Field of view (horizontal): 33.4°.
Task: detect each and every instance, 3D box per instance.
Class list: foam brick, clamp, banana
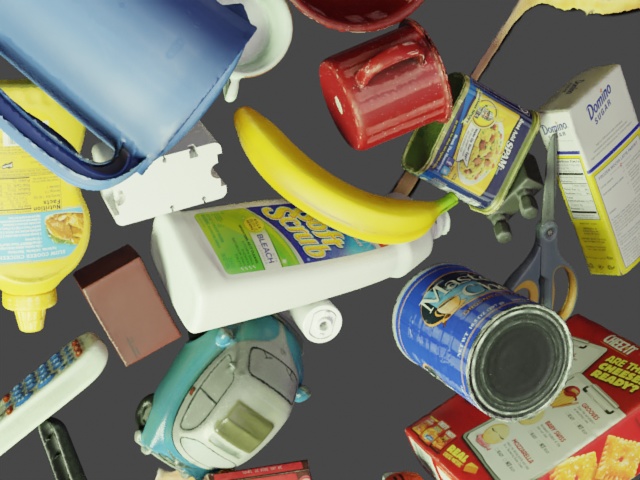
[{"bbox_3d":[-0.155,0.052,0.855,0.053,0.051,0.078,-29,112,-12],"label":"foam brick"},{"bbox_3d":[-0.198,0.227,0.882,0.171,0.039,0.120,40,64,-37],"label":"clamp"},{"bbox_3d":[0.011,-0.043,0.863,0.198,0.037,0.069,24,50,-2],"label":"banana"}]

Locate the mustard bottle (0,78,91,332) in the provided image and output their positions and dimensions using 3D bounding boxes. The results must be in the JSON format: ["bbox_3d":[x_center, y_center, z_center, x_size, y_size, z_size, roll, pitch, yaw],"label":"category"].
[{"bbox_3d":[-0.223,-0.024,0.804,0.096,0.058,0.192,-6,105,-25],"label":"mustard bottle"}]

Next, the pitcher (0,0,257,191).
[{"bbox_3d":[-0.178,-0.158,0.726,0.242,0.149,0.145,37,110,-10],"label":"pitcher"}]

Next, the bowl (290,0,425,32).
[{"bbox_3d":[0.022,-0.248,0.850,0.161,0.055,0.162,-5,105,-21],"label":"bowl"}]

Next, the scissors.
[{"bbox_3d":[0.194,0.006,0.984,0.096,0.016,0.201,-28,125,-12],"label":"scissors"}]

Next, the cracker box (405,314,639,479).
[{"bbox_3d":[0.210,0.173,0.974,0.213,0.164,0.072,-31,115,-12],"label":"cracker box"}]

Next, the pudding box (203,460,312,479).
[{"bbox_3d":[-0.062,0.225,0.908,0.089,0.114,0.039,-3,64,-21],"label":"pudding box"}]

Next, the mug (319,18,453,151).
[{"bbox_3d":[0.053,-0.127,0.865,0.081,0.117,0.093,-24,81,-10],"label":"mug"}]

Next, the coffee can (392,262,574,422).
[{"bbox_3d":[0.139,0.086,0.935,0.102,0.140,0.103,-6,105,-21],"label":"coffee can"}]

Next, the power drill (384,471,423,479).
[{"bbox_3d":[0.032,0.322,0.984,0.187,0.057,0.184,-18,104,-12],"label":"power drill"}]

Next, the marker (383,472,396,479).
[{"bbox_3d":[0.067,0.282,1.022,0.020,0.020,0.121,-4,105,-22],"label":"marker"}]

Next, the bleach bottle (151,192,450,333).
[{"bbox_3d":[-0.006,0.001,0.890,0.250,0.103,0.068,-14,146,-26],"label":"bleach bottle"}]

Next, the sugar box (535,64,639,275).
[{"bbox_3d":[0.264,-0.064,0.991,0.093,0.048,0.176,-38,113,-32],"label":"sugar box"}]

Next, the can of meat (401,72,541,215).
[{"bbox_3d":[0.131,-0.086,0.936,0.083,0.057,0.102,25,92,-24],"label":"can of meat"}]
